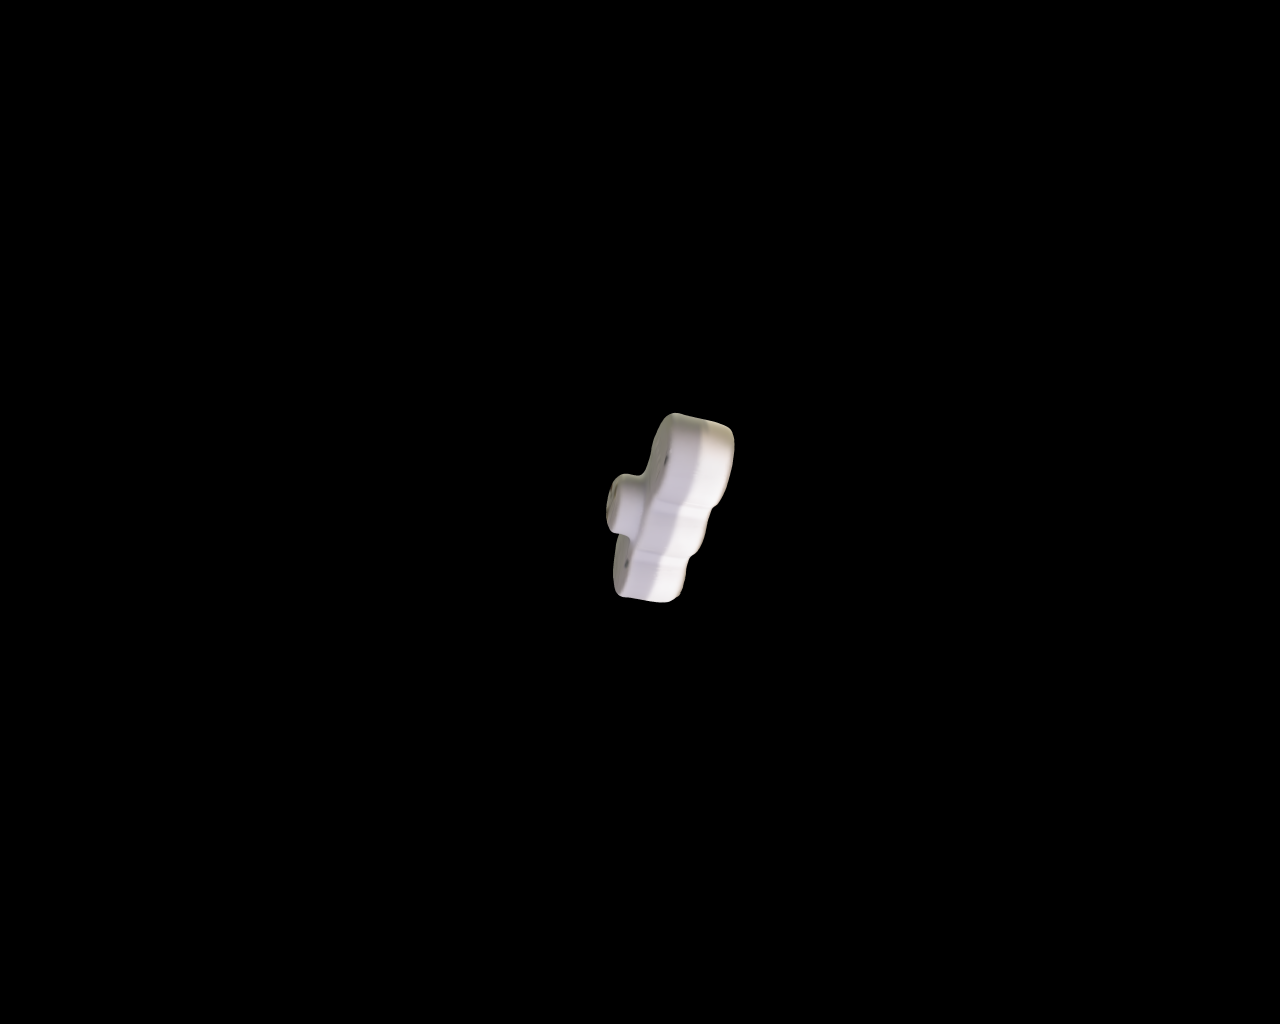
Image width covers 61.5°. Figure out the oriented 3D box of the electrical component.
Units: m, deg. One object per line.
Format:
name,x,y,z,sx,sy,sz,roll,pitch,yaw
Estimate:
electrical component,0.001,-0.003,0.650,0.074,0.052,0.138,11,-47,-11
